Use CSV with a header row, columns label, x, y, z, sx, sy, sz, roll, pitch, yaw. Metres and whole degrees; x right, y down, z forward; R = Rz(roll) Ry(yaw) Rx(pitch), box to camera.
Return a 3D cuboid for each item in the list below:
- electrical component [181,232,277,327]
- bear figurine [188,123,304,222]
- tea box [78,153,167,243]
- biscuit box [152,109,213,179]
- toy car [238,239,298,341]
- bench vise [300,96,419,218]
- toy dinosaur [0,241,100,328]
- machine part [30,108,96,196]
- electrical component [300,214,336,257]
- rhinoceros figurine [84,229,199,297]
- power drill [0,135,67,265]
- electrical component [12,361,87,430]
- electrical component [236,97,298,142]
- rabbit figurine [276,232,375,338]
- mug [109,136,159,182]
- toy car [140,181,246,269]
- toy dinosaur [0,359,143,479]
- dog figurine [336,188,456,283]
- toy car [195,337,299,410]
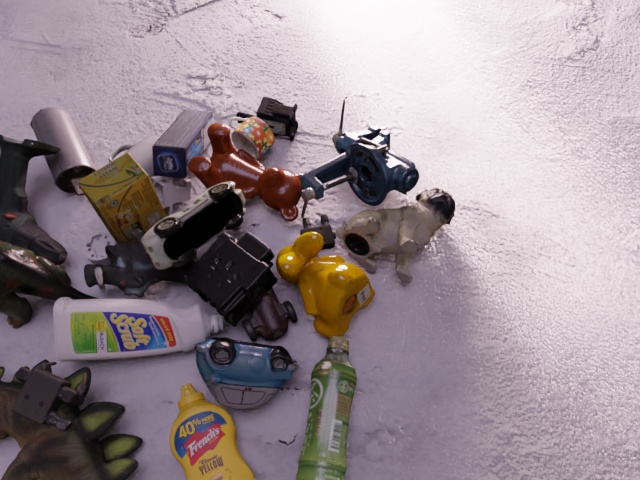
label,x,y,z,sx,sy,sz,roll,pitch,yaw
electrical component,-0.139,0.054,0.877,0.115,0.058,0.134,34,74,25
bear figurine,-0.123,-0.118,0.993,0.196,0.131,0.120,18,66,16
tea box,-0.332,-0.058,0.929,0.098,0.169,0.068,-38,67,-21
biscuit box,-0.256,-0.186,1.018,0.063,0.059,0.203,6,32,2
toy car,-0.113,0.078,0.923,0.089,0.053,0.202,-23,64,-10
bench vise,0.054,-0.136,0.997,0.241,0.128,0.224,-27,56,-26
toy dinosaur,-0.543,0.051,0.852,0.405,0.192,0.131,-2,63,-1
machine part,-0.500,-0.176,1.047,0.079,0.079,0.243,-26,65,-15
electrical component,-0.002,-0.003,0.987,0.063,0.021,0.094,-9,60,-6
rhinoceros figurine,-0.298,0.044,0.914,0.190,0.073,0.112,-3,73,-22
power drill,-0.528,-0.077,0.960,0.232,0.086,0.207,14,96,15
electrical component,-0.378,0.213,0.751,0.102,0.045,0.078,14,77,9
electrical component,-0.106,-0.249,1.098,0.119,0.074,0.048,12,62,9
rabbit figurine,-0.015,0.062,0.892,0.173,0.162,0.122,33,76,36
mug,-0.344,-0.154,1.041,0.110,0.080,0.107,21,52,15
toy car,-0.204,-0.027,0.898,0.056,0.073,0.202,11,40,42
toy dinosaur,-0.371,0.300,0.765,0.472,0.105,0.198,42,64,15
dog figurine,0.141,-0.037,0.977,0.172,0.121,0.190,28,50,11
toy car,-0.118,0.207,0.830,0.162,0.109,0.103,12,83,-7
